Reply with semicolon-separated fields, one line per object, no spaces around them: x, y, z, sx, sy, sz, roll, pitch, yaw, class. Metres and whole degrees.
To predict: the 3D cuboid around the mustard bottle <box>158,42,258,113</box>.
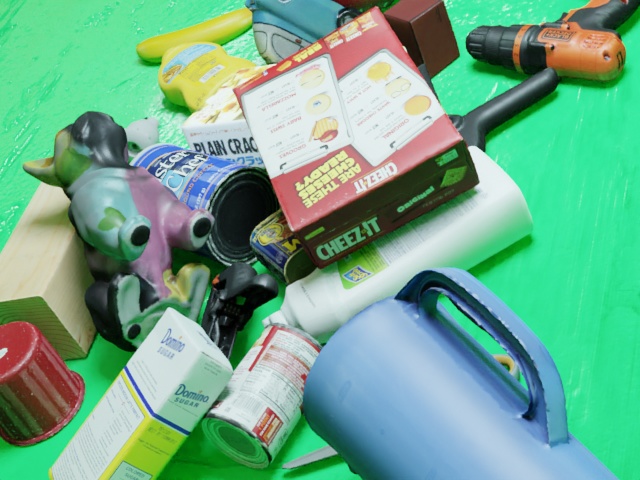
-0.152;-0.207;1.349;0.096;0.058;0.192;-40;39;-11;mustard bottle

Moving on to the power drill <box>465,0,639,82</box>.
0.272;-0.244;1.152;0.185;0.057;0.187;18;58;38;power drill

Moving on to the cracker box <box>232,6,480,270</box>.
0.027;-0.097;0.975;0.164;0.072;0.214;-29;47;5;cracker box

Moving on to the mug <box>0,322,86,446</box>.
-0.290;0.132;1.001;0.117;0.081;0.093;-6;41;24;mug

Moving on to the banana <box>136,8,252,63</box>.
-0.179;-0.281;1.472;0.198;0.037;0.069;-11;41;19;banana

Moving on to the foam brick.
0.116;-0.232;1.210;0.053;0.078;0.051;-37;37;-18;foam brick

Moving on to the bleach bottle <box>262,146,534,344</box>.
0.060;0.016;0.956;0.251;0.068;0.103;-31;36;-3;bleach bottle

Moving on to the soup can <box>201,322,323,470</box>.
-0.043;0.127;0.875;0.069;0.068;0.102;8;48;36;soup can

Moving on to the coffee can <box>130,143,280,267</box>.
-0.122;-0.038;1.092;0.141;0.102;0.102;18;54;42;coffee can

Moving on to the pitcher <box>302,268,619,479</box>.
0.107;0.141;0.699;0.145;0.149;0.243;-40;47;-9;pitcher

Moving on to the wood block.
-0.267;0.021;1.115;0.090;0.090;0.206;-9;40;22;wood block

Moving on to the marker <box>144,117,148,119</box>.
-0.259;-0.119;1.338;0.121;0.020;0.020;-33;37;-9;marker

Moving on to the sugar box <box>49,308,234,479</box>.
-0.147;0.150;0.870;0.176;0.048;0.093;-51;31;1;sugar box

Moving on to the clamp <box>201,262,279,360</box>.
-0.075;0.057;0.955;0.120;0.039;0.171;-51;19;16;clamp

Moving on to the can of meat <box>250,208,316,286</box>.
-0.007;0.001;1.017;0.102;0.057;0.084;-35;35;-13;can of meat

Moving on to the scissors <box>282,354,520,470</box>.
0.073;0.154;0.820;0.201;0.016;0.096;-30;37;-5;scissors

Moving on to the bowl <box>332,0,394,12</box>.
0.042;-0.318;1.352;0.162;0.055;0.162;-10;20;3;bowl

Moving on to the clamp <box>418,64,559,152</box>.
0.143;-0.111;1.081;0.165;0.036;0.209;1;47;30;clamp
